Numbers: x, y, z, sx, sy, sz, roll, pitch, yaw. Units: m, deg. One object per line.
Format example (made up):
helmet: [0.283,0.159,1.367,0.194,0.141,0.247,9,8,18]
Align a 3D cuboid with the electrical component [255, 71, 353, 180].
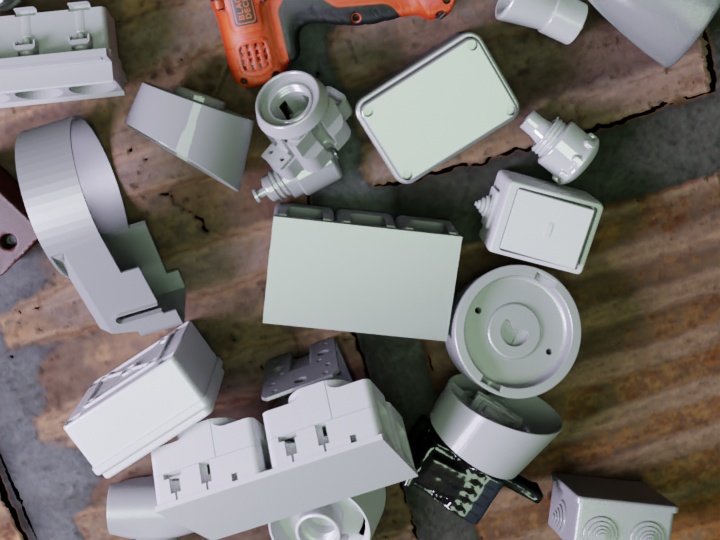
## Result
electrical component: [-0.046,-0.115,0.825,0.058,0.057,0.078,36,80,30]

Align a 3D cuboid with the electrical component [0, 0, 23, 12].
electrical component: [-0.278,-0.216,0.815,0.040,0.046,0.040,-1,105,-3]

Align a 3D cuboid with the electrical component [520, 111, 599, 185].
electrical component: [0.158,-0.103,0.870,0.062,0.048,0.048,39,100,-2]

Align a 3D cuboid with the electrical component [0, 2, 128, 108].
electrical component: [-0.247,-0.162,0.818,0.121,0.078,0.063,-6,86,-2]

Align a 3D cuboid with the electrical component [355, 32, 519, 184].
electrical component: [0.060,-0.129,0.850,0.113,0.057,0.078,-32,104,6]

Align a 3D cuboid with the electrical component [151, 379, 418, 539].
electrical component: [-0.061,0.152,0.866,0.186,0.060,0.105,-19,150,9]

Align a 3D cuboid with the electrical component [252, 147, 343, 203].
electrical component: [-0.050,-0.078,0.867,0.078,0.040,0.040,-28,105,5]

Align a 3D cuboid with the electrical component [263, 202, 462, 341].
electrical component: [0.000,0.000,0.880,0.150,0.061,0.089,6,105,-5]

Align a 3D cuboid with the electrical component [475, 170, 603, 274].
electrical component: [0.141,-0.040,0.876,0.096,0.061,0.061,14,104,-7]

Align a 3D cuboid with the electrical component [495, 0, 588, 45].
electrical component: [0.145,-0.204,0.843,0.065,0.044,0.044,21,103,-13]

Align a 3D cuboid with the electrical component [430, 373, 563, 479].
electrical component: [0.111,0.126,0.902,0.099,0.099,0.064,31,108,-10]

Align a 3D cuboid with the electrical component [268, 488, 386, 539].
electrical component: [-0.030,0.212,0.947,0.099,0.064,0.099,4,113,8]

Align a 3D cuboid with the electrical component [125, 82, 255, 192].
electrical component: [-0.131,-0.105,0.828,0.099,0.099,0.064,18,98,-8]

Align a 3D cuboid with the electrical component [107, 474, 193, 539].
electrical component: [-0.178,0.223,0.940,0.077,0.044,0.079,-1,105,-3]

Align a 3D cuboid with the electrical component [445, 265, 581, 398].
electrical component: [0.122,0.051,0.896,0.108,0.060,0.108,1,87,-12]

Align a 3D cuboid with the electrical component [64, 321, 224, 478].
electrical component: [-0.172,0.103,0.875,0.109,0.108,0.056,-33,102,6]

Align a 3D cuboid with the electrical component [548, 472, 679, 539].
electrical component: [0.216,0.213,0.931,0.100,0.100,0.048,7,92,-5]
